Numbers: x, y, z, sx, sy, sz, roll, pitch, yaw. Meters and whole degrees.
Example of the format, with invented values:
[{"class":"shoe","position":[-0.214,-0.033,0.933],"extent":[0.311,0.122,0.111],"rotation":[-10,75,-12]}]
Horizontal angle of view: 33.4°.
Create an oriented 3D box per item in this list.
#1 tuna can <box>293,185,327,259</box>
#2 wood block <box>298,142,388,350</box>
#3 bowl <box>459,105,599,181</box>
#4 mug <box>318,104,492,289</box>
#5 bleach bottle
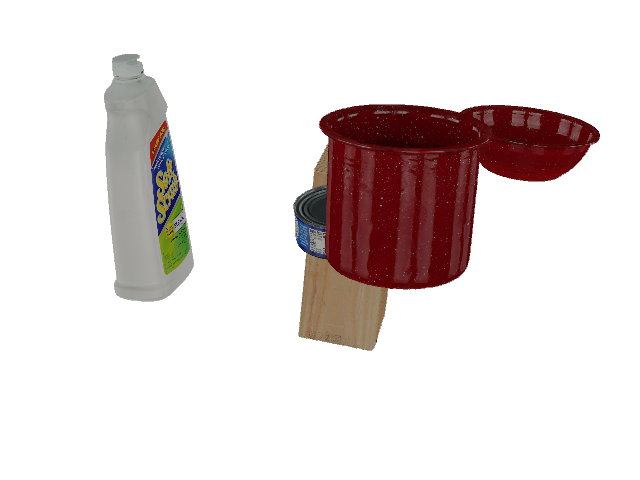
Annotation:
[{"class":"tuna can","position":[0.020,-0.016,0.916],"extent":[0.086,0.034,0.086],"rotation":[-2,28,1]},{"class":"wood block","position":[0.035,0.007,1.192],"extent":[0.090,0.206,0.090],"rotation":[10,27,8]},{"class":"bowl","position":[0.234,-0.108,1.223],"extent":[0.162,0.055,0.162],"rotation":[5,23,-2]},{"class":"mug","position":[0.048,-0.029,0.599],"extent":[0.093,0.081,0.117],"rotation":[8,22,14]},{"class":"bleach bottle","position":[-0.190,-0.068,1.125],"extent":[0.068,0.251,0.102],"rotation":[4,26,19]}]
